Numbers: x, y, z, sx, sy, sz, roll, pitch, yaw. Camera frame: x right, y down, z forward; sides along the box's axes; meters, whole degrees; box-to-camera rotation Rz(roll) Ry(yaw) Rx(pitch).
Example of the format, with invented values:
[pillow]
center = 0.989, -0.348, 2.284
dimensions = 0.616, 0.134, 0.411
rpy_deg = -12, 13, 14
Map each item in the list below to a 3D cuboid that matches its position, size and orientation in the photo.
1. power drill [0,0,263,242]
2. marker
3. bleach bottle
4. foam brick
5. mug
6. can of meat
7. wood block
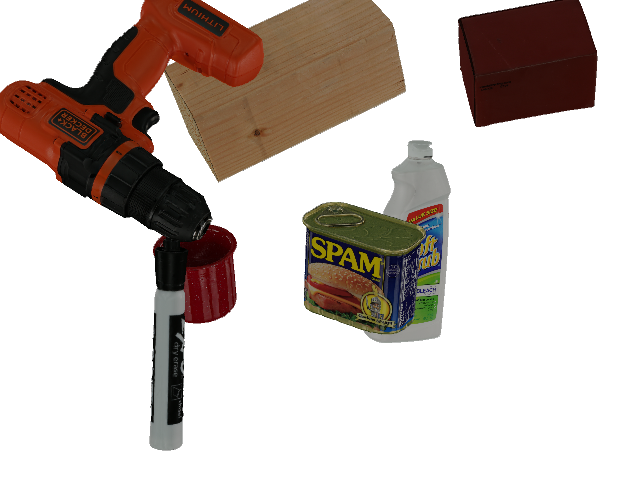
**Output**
[power drill]
center = -0.123, -0.101, 0.810
dimensions = 0.184, 0.187, 0.057
rpy_deg = 33, -33, 8
[marker]
center = -0.086, 0.059, 0.605
dimensions = 0.020, 0.121, 0.020
rpy_deg = 3, 10, -1
[bleach bottle]
center = 0.111, 0.000, 1.347
dimensions = 0.102, 0.251, 0.068
rpy_deg = -3, 16, -18
[foam brick]
center = 0.130, -0.113, 0.676
dimensions = 0.078, 0.051, 0.053
rpy_deg = -9, -34, 3
[mug]
center = -0.147, 0.035, 1.212
dimensions = 0.117, 0.081, 0.093
rpy_deg = 26, 42, 36
[can of meat]
center = 0.034, 0.024, 0.899
dimensions = 0.102, 0.084, 0.057
rpy_deg = 18, 31, 28
[wood block]
center = -0.033, -0.155, 1.031
dimensions = 0.206, 0.091, 0.090
rpy_deg = -26, 48, -8
